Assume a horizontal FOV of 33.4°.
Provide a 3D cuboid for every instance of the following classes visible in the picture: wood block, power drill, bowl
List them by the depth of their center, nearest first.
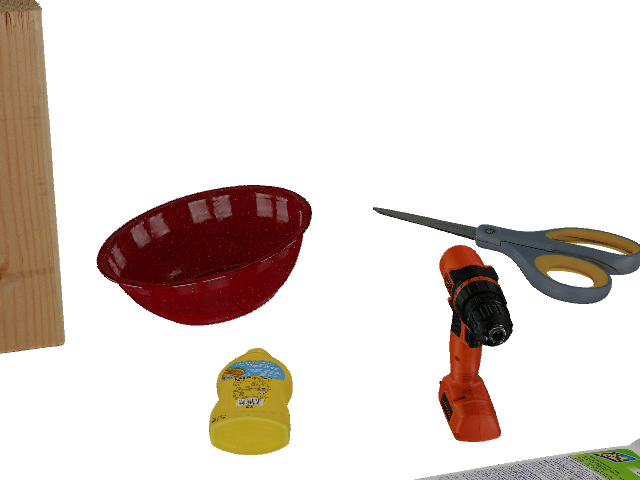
[{"bbox_3d":[-0.210,-0.042,0.640,0.090,0.206,0.090,-6,24,-19],"label":"wood block"},{"bbox_3d":[-0.080,0.016,0.793,0.162,0.055,0.162,-11,25,5],"label":"bowl"},{"bbox_3d":[0.166,0.118,1.144,0.057,0.188,0.184,-2,24,-3],"label":"power drill"}]

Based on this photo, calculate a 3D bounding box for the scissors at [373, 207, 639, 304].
[{"bbox_3d":[0.126,0.008,0.764,0.202,0.016,0.096,6,30,15],"label":"scissors"}]

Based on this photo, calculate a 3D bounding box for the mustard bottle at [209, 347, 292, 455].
[{"bbox_3d":[-0.084,0.191,1.342,0.096,0.058,0.191,-2,26,1],"label":"mustard bottle"}]

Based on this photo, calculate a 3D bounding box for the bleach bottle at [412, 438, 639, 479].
[{"bbox_3d":[0.161,0.165,0.630,0.250,0.068,0.103,-7,20,-21],"label":"bleach bottle"}]
